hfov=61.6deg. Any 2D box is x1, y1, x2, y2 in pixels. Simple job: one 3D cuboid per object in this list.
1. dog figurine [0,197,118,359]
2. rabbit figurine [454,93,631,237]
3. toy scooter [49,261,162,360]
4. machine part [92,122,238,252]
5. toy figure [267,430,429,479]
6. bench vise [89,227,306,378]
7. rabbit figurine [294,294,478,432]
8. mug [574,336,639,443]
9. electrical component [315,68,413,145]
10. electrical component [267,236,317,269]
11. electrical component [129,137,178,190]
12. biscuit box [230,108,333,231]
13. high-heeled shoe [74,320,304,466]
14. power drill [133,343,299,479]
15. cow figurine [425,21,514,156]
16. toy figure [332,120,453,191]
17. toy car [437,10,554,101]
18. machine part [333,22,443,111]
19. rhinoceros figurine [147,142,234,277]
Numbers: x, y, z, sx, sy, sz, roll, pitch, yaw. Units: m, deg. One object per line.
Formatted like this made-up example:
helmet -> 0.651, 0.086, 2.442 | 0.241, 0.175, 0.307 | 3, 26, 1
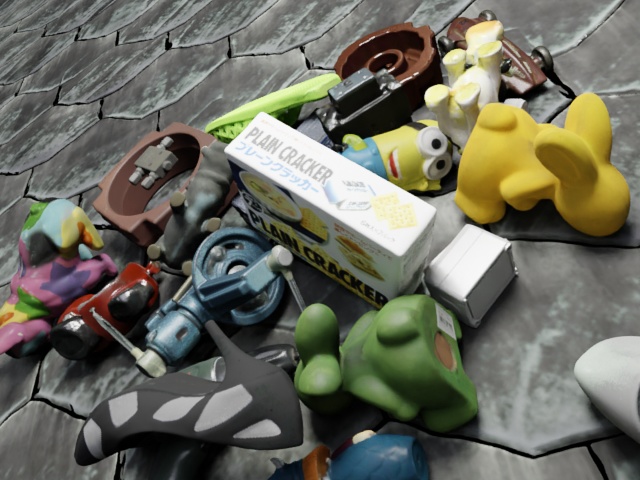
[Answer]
dog figurine -> -0.417, 0.065, 0.779 | 0.109, 0.191, 0.219 | 18, 49, 29
rabbit figurine -> 0.246, -0.076, 0.564 | 0.173, 0.162, 0.122 | 39, 65, 25
toy scooter -> -0.284, 0.087, 0.748 | 0.184, 0.075, 0.135 | -31, 20, 24
machine part -> -0.242, -0.081, 0.857 | 0.201, 0.087, 0.201 | 26, 71, 40
toy figure -> 0.021, 0.220, 0.496 | 0.155, 0.057, 0.064 | -20, 42, 20
bench vise -> -0.113, 0.061, 0.615 | 0.223, 0.128, 0.241 | -36, 7, -36
rabbit figurine -> 0.040, 0.128, 0.512 | 0.170, 0.159, 0.121 | -27, 55, 27
mug -> 0.261, 0.122, 0.421 | 0.081, 0.109, 0.107 | -46, 4, -2
electrical component -> 0.063, -0.161, 0.722 | 0.115, 0.134, 0.058 | -34, 46, 3
electrical component -> -0.001, -0.002, 0.691 | 0.119, 0.047, 0.075 | 17, 64, 38
electrical component -> -0.247, -0.117, 0.813 | 0.063, 0.021, 0.094 | 19, 65, 37
biscuit box -> -0.034, -0.100, 0.776 | 0.063, 0.059, 0.202 | 29, 72, 42
high-heeled shoe -> -0.128, 0.188, 0.512 | 0.248, 0.086, 0.145 | -44, 71, 16
power drill -> -0.126, 0.220, 0.559 | 0.232, 0.085, 0.207 | -17, 52, 17
cow figurine -> 0.193, -0.186, 0.650 | 0.068, 0.098, 0.167 | 5, 54, 38
toy figure -> 0.082, -0.102, 0.686 | 0.180, 0.082, 0.089 | -18, 46, 3
toy car -> 0.246, -0.269, 0.768 | 0.089, 0.053, 0.202 | -27, 45, 2
machine part -> 0.104, -0.262, 0.835 | 0.179, 0.056, 0.179 | -15, 48, 18
rhinoceros figurine -> -0.162, -0.040, 0.727 | 0.190, 0.073, 0.112 | -61, 7, 11
